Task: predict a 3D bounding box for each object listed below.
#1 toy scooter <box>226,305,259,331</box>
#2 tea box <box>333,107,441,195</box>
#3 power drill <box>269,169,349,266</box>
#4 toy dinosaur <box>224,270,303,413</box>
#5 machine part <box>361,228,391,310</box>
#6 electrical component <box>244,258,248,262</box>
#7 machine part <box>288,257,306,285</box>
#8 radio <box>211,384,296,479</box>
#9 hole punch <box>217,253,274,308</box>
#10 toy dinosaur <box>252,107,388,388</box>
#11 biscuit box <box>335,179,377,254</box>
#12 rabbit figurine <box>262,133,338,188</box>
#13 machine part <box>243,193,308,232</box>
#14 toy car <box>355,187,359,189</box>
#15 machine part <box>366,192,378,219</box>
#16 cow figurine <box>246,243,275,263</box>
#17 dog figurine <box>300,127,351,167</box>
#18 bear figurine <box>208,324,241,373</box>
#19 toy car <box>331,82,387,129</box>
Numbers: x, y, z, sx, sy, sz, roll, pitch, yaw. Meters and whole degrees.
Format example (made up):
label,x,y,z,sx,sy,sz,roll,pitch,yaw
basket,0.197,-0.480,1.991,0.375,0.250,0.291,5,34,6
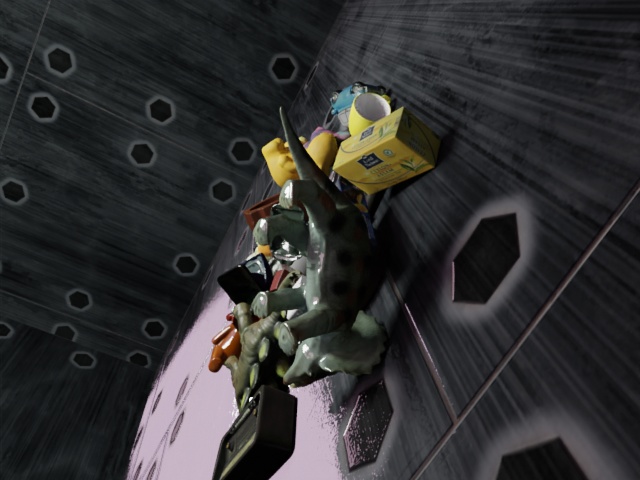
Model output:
label,x,y,z,sx,sy,sz,roll,pitch,yaw
toy scooter,-0.141,0.183,1.254,0.184,0.135,0.075,-49,20,41
tea box,0.114,-0.149,0.935,0.170,0.098,0.068,-21,45,54
power drill,-0.012,-0.037,1.043,0.207,0.086,0.231,-11,-72,-65
toy dinosaur,-0.114,0.222,1.099,0.199,0.105,0.470,-120,38,-52
machine part,0.057,0.051,0.948,0.179,0.056,0.179,-55,18,28
electrical component,-0.159,0.080,1.508,0.074,0.119,0.048,-62,15,21
machine part,-0.002,-0.004,1.177,0.243,0.079,0.079,-61,15,5
radio,-0.127,0.382,1.006,0.229,0.073,0.131,-54,19,34
hole punch,-0.170,0.103,1.317,0.142,0.115,0.092,-28,10,34
toy dinosaur,0.013,0.031,0.752,0.131,0.192,0.404,11,96,51
biscuit box,0.047,-0.029,0.901,0.062,0.059,0.203,-55,18,23
rabbit figurine,-0.033,-0.186,1.271,0.173,0.122,0.162,-22,74,28
machine part,-0.093,-0.078,1.420,0.201,0.087,0.201,-27,10,-12
toy car,0.079,-0.161,1.184,0.089,0.053,0.202,-56,25,20
machine part,0.096,-0.080,1.063,0.084,0.039,0.138,-132,66,-83
cow figurine,-0.159,0.057,1.410,0.167,0.068,0.098,-56,11,28
dog figurine,0.011,-0.219,1.376,0.191,0.108,0.219,-33,20,-5
bear figurine,-0.198,0.247,1.389,0.195,0.120,0.132,-57,20,10
toy car,0.098,-0.330,1.354,0.162,0.109,0.103,1,89,61
